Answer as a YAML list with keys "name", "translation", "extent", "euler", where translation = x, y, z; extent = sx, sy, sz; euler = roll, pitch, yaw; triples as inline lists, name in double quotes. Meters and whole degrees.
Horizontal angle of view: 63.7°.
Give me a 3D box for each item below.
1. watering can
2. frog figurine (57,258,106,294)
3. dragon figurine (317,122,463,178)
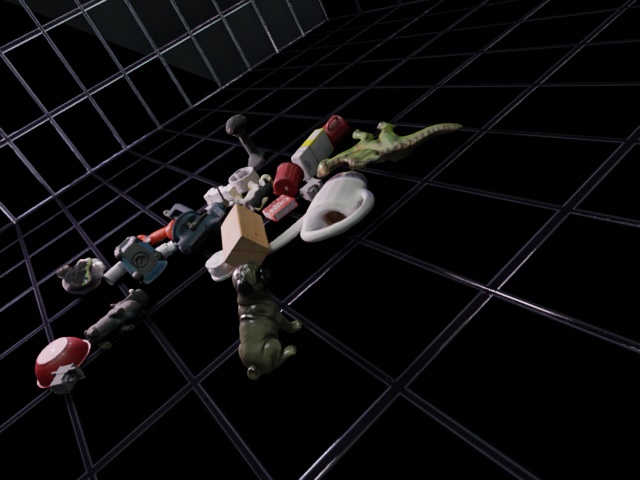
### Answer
- name: "watering can"
  translation: [0.004, -0.068, 1.357]
  extent: [0.344, 0.102, 0.229]
  euler: [-18, 29, 36]
- name: "frog figurine"
  translation: [-0.791, 0.124, 1.746]
  extent: [0.138, 0.123, 0.158]
  euler: [-44, -5, -10]
- name: "dragon figurine"
  translation: [0.168, -0.240, 1.415]
  extent: [0.408, 0.120, 0.247]
  euler: [-10, 23, 33]
